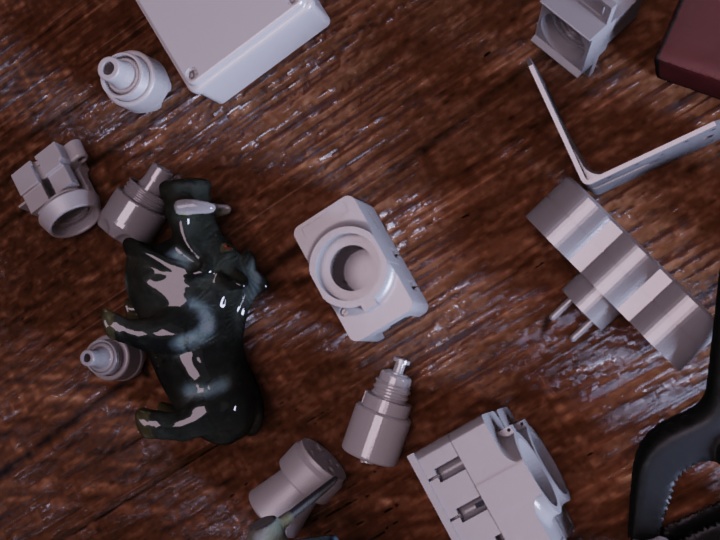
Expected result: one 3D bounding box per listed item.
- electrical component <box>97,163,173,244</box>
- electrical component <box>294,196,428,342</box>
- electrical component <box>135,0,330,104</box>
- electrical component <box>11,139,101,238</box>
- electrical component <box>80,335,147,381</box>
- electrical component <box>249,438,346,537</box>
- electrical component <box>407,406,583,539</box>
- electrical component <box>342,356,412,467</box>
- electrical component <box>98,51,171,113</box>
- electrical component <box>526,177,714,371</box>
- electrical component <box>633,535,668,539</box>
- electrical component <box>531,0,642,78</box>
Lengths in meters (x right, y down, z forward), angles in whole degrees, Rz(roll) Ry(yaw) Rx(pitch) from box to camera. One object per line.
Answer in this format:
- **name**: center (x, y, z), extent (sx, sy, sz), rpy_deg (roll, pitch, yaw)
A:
- **electrical component**: center (-0.162, -0.049, 0.795), extent (0.043, 0.043, 0.062), rpy_deg (35, 95, 16)
- **electrical component**: center (0.000, 0.000, 0.736), extent (0.050, 0.056, 0.089), rpy_deg (-32, 78, 12)
- **electrical component**: center (-0.096, -0.196, 0.780), extent (0.109, 0.056, 0.108), rpy_deg (-34, 77, 12)
- **electrical component**: center (-0.227, -0.058, 0.815), extent (0.066, 0.048, 0.055), rpy_deg (-35, 70, 11)
- **electrical component**: center (-0.183, 0.064, 0.784), extent (0.035, 0.061, 0.035), rpy_deg (-1, 86, 17)
- **electrical component**: center (-0.043, 0.150, 0.744), extent (0.045, 0.045, 0.055), rpy_deg (44, 98, 15)
- **electrical component**: center (0.112, 0.179, 0.664), extent (0.060, 0.105, 0.186), rpy_deg (-31, 78, 12)
- **electrical component**: center (0.016, 0.097, 0.732), extent (0.040, 0.040, 0.078), rpy_deg (19, 92, 17)
- **electrical component**: center (-0.171, -0.141, 0.795), extent (0.043, 0.062, 0.043), rpy_deg (-1, 86, 17)
- **electrical component**: center (0.156, 0.013, 0.690), extent (0.074, 0.052, 0.138), rpy_deg (-45, 76, 9)
- **electrical component**: center (0.176, 0.190, 0.637), extent (0.043, 0.062, 0.043), rpy_deg (3, 110, 9)
- **electrical component**: center (0.150, -0.168, 0.698), extent (0.064, 0.081, 0.042), rpy_deg (-42, 75, -14)
